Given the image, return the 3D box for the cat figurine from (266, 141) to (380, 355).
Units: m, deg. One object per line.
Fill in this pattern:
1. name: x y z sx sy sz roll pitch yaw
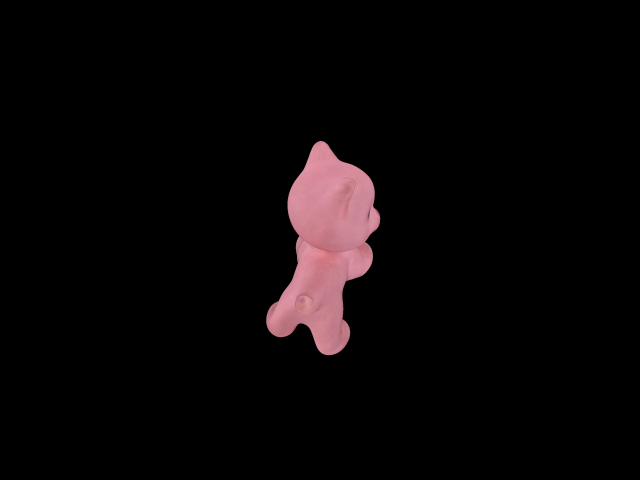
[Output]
1. cat figurine: 0.004 0.001 0.400 0.067 0.118 0.128 14 64 7
